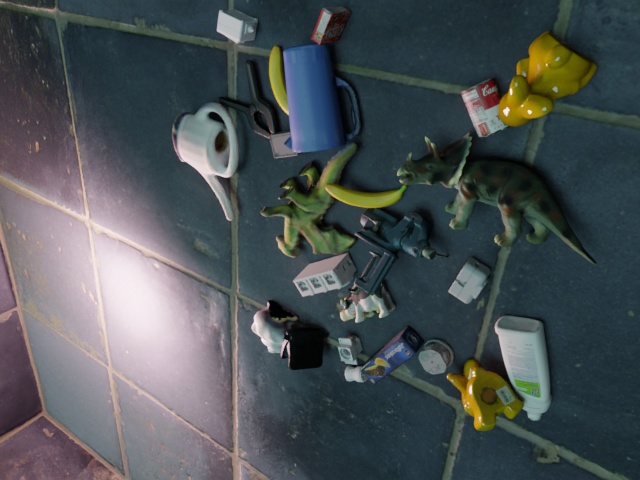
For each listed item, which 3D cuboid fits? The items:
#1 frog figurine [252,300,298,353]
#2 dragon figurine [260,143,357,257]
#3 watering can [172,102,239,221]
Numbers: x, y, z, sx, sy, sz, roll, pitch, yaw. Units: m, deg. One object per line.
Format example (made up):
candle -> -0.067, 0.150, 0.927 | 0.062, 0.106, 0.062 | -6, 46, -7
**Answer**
frog figurine -> -0.148, 0.289, 1.598 | 0.137, 0.124, 0.157 | 21, 112, 5
dragon figurine -> 0.004, -0.068, 1.354 | 0.405, 0.125, 0.240 | -28, 110, 38
watering can -> -0.326, -0.236, 1.500 | 0.226, 0.105, 0.340 | 22, 122, 28
